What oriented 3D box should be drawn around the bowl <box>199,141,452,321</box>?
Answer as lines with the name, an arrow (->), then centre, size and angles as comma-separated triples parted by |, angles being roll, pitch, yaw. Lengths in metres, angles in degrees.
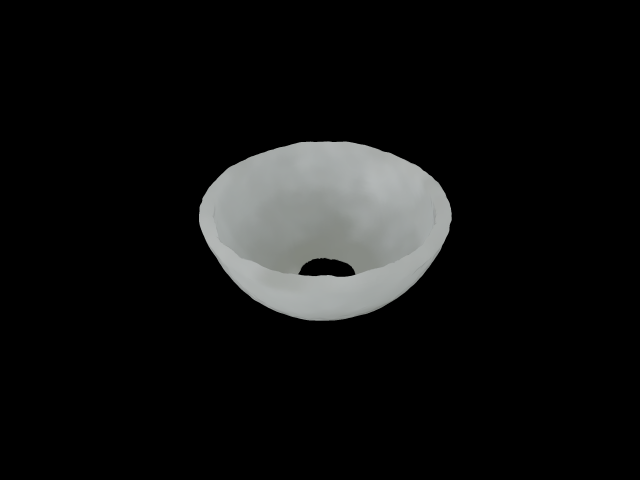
bowl -> 0.004, 0.001, 0.400 | 0.167, 0.075, 0.167 | 0, 38, 0
